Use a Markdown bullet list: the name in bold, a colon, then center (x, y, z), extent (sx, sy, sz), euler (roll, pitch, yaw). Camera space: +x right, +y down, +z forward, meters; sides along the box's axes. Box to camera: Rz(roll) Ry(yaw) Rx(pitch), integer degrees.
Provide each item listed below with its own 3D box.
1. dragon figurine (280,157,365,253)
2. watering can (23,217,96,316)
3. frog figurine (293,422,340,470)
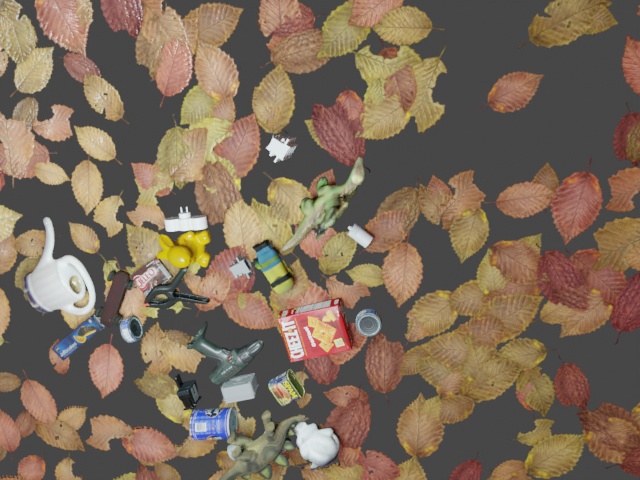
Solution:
- **dragon figurine**: center (0.005, -0.077, 1.525), extent (0.122, 0.246, 0.407), euler (36, 102, -9)
- **watering can**: center (-0.893, 0.109, 1.724), extent (0.223, 0.105, 0.345), euler (-23, 100, 12)
- **frog figurine**: center (-0.012, 0.688, 1.764), extent (0.139, 0.121, 0.159), euler (-29, 90, -21)
